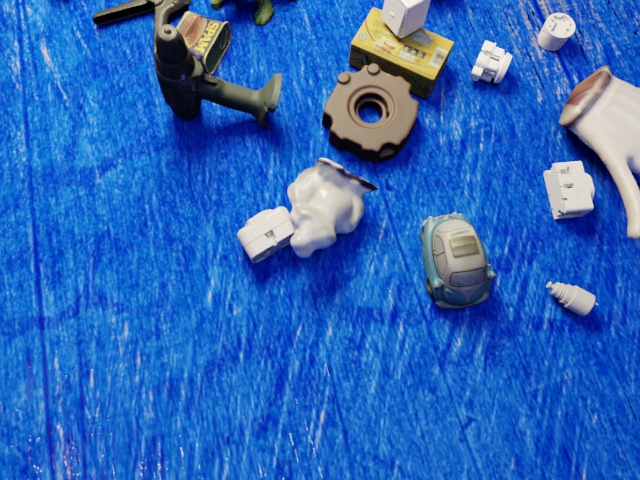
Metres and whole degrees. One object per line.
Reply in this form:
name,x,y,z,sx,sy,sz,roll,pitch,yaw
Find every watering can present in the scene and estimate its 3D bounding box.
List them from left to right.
watering can,0.514,-0.170,0.879,0.225,0.102,0.354,37,59,8

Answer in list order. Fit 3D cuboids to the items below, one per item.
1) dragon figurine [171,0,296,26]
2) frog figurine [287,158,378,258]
dragon figurine,-0.111,-0.544,0.939,0.413,0.239,0.123,-44,75,-10
frog figurine,0.003,-0.043,0.849,0.123,0.136,0.160,20,82,50
